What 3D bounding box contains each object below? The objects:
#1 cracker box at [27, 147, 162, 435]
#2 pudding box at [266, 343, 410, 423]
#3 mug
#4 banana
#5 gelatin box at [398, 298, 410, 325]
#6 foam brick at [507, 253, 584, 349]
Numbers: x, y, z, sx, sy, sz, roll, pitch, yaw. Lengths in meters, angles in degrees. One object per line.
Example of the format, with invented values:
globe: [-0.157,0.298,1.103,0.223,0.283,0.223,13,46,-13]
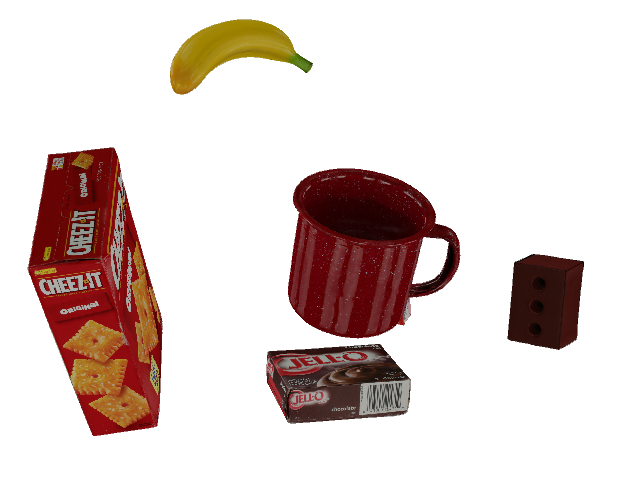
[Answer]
cracker box: [-0.199,0.047,0.983,0.072,0.214,0.164,-8,40,-1]
pudding box: [0.014,0.127,0.959,0.113,0.039,0.090,0,16,-15]
mug: [0.035,0.011,0.709,0.117,0.081,0.093,3,33,-10]
banana: [-0.086,-0.184,1.040,0.070,0.037,0.197,43,38,21]
gelatin box: [0.073,0.057,1.335,0.073,0.089,0.030,9,31,24]
foam brick: [0.211,0.057,0.997,0.053,0.078,0.051,9,15,31]
